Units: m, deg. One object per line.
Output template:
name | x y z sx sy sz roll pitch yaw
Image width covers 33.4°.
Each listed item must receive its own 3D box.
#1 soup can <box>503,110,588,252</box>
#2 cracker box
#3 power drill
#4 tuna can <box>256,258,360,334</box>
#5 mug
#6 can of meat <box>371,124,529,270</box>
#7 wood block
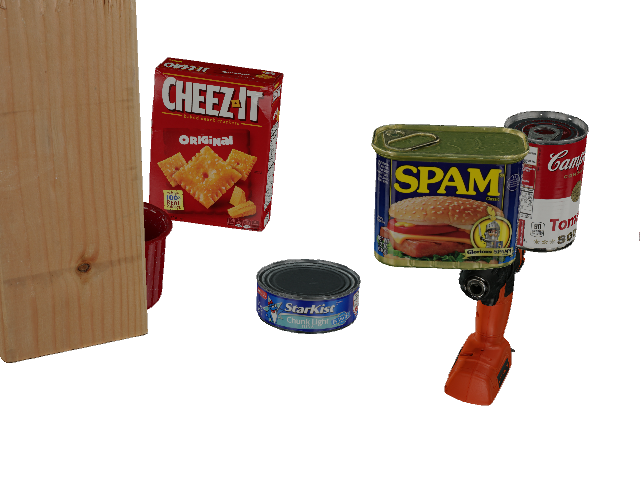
soup can | 0.185 -0.049 0.897 0.068 0.102 0.068 -1 27 0
cracker box | -0.144 -0.127 1.447 0.164 0.214 0.072 8 23 5
power drill | 0.170 0.069 1.076 0.057 0.188 0.184 16 28 18
tuna can | -0.011 0.046 0.881 0.086 0.034 0.086 2 19 -1
mug | -0.190 0.023 0.999 0.093 0.081 0.117 10 29 3
can of meat | 0.085 -0.029 0.716 0.102 0.084 0.057 2 25 5
wood block | -0.159 -0.046 0.619 0.090 0.206 0.090 -10 25 -28
